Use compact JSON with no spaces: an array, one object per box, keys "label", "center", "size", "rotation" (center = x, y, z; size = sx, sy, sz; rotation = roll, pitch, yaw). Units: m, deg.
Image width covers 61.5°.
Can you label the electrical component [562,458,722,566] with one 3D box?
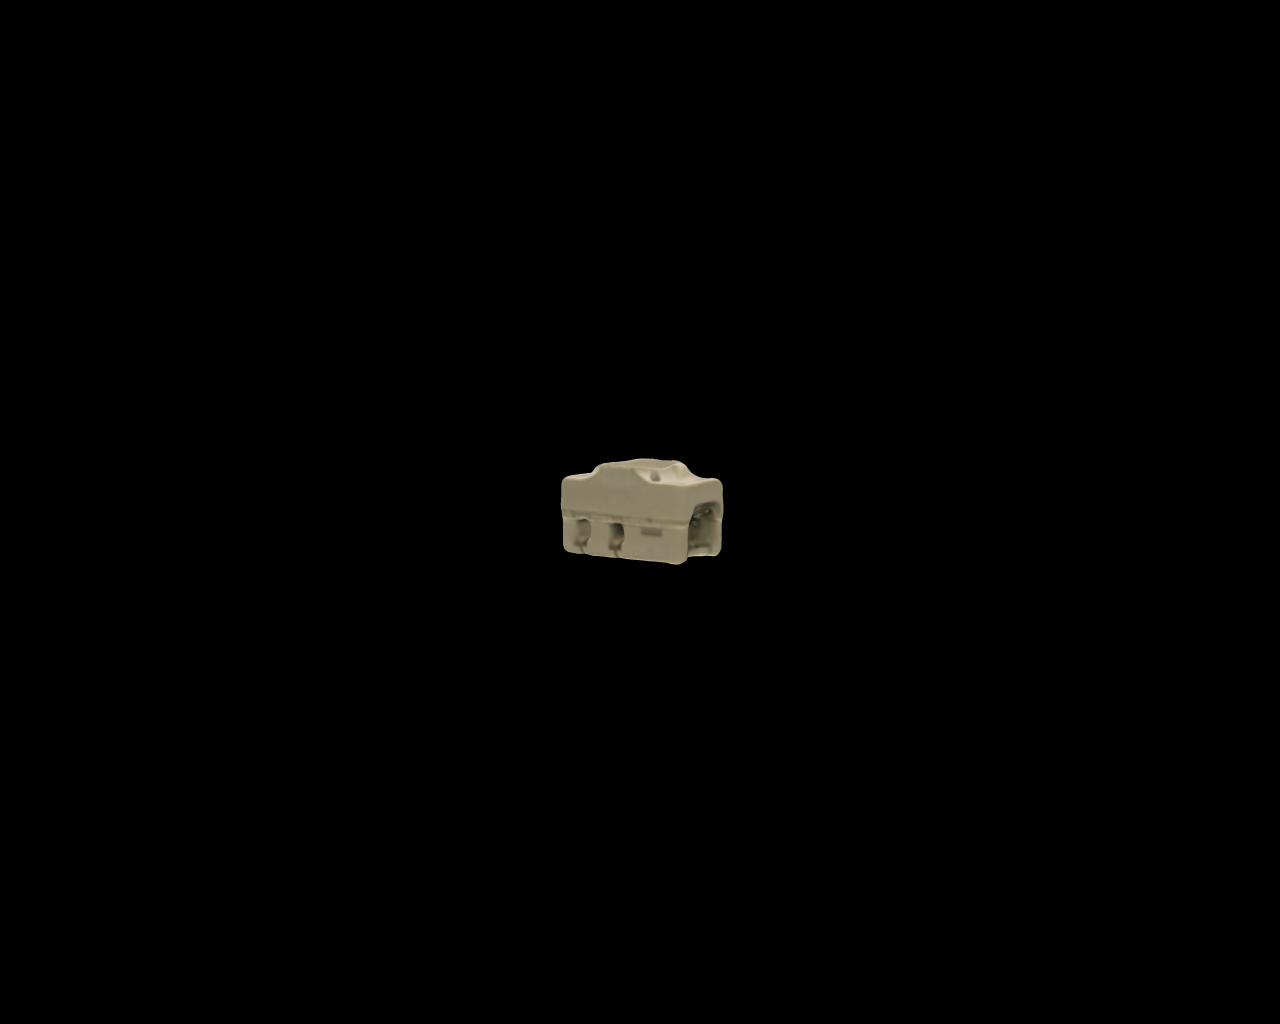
[{"label":"electrical component","center":[0.001,-0.003,0.650],"size":[0.089,0.055,0.050],"rotation":[6,9,36]}]
